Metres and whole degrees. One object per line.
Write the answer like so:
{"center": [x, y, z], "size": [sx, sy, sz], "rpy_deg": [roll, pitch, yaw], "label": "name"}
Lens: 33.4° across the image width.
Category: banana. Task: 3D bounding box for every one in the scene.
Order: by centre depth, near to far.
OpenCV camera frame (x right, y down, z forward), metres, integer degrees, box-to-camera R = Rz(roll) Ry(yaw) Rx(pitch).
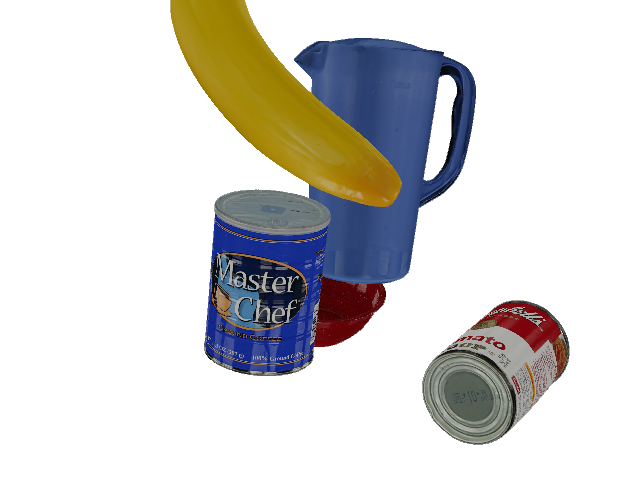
{"center": [-0.029, -0.090, 0.515], "size": [0.069, 0.198, 0.037], "rpy_deg": [-18, -30, -11], "label": "banana"}

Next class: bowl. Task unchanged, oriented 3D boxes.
{"center": [-0.007, 0.076, 1.224], "size": [0.162, 0.055, 0.162], "rpy_deg": [4, 26, -2], "label": "bowl"}

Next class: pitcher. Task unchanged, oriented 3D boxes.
{"center": [0.059, -0.083, 1.094], "size": [0.149, 0.243, 0.144], "rpy_deg": [12, 14, 32], "label": "pitcher"}

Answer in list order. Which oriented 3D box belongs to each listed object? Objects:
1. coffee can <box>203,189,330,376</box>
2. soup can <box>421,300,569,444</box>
{"center": [-0.049, 0.036, 0.959], "size": [0.103, 0.140, 0.103], "rpy_deg": [6, 20, -2], "label": "coffee can"}
{"center": [0.121, 0.089, 0.731], "size": [0.069, 0.068, 0.102], "rpy_deg": [0, 16, 33], "label": "soup can"}
